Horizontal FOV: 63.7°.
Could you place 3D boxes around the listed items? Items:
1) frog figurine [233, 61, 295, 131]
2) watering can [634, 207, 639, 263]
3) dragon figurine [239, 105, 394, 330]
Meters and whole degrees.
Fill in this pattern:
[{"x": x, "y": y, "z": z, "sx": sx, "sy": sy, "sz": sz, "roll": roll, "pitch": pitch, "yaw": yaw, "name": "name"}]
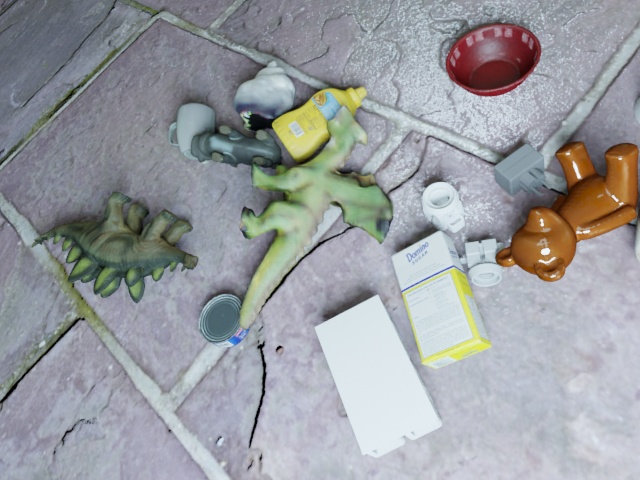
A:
[{"x": -0.111, "y": -0.315, "z": 1.074, "sx": 0.137, "sy": 0.121, "sz": 0.161, "roll": -7, "pitch": 69, "yaw": 42, "name": "frog figurine"}, {"x": 0.540, "y": -0.050, "z": 0.643, "sx": 0.226, "sy": 0.102, "sz": 0.352, "roll": 20, "pitch": 71, "yaw": 32, "name": "watering can"}, {"x": 0.003, "y": -0.044, "z": 0.880, "sx": 0.242, "sy": 0.120, "sz": 0.417, "roll": 1, "pitch": 70, "yaw": 14, "name": "dragon figurine"}]
